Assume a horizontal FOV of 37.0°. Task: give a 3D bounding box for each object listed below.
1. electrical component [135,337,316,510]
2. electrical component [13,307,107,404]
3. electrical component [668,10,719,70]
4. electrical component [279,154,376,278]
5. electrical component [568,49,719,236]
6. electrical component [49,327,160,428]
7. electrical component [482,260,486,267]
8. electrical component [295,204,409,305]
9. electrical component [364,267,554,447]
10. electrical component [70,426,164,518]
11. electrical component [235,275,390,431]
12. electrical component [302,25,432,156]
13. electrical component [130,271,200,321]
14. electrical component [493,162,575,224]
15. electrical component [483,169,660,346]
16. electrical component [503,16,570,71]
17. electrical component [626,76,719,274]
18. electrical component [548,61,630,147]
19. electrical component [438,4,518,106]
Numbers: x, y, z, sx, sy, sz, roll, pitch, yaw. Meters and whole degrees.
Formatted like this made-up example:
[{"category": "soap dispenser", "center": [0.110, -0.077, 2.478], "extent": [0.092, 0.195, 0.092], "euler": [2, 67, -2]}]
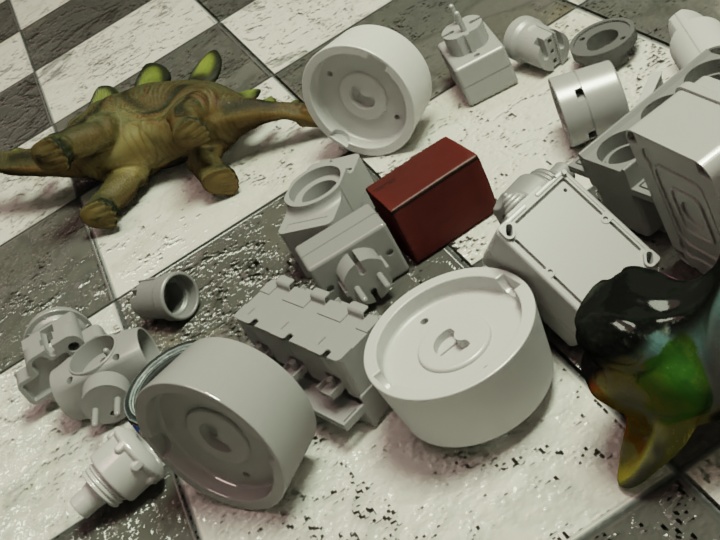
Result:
[{"category": "electrical component", "center": [-0.079, 0.090, 0.672], "extent": [0.108, 0.108, 0.060], "euler": [-2, 37, 36]}, {"category": "electrical component", "center": [-0.242, 0.066, 0.872], "extent": [0.078, 0.058, 0.057], "euler": [-32, 36, -4]}, {"category": "electrical component", "center": [0.257, -0.166, 0.808], "extent": [0.043, 0.043, 0.081], "euler": [-21, 34, 13]}, {"category": "electrical component", "center": [-0.024, -0.047, 0.854], "extent": [0.050, 0.055, 0.089], "euler": [-11, 38, 27]}, {"category": "electrical component", "center": [0.212, -0.083, 0.714], "extent": [0.121, 0.063, 0.079], "euler": [-39, 34, -13]}, {"category": "electrical component", "center": [-0.191, 0.089, 0.813], "extent": [0.077, 0.044, 0.079], "euler": [-26, 33, 5]}, {"category": "electrical component", "center": [0.095, 0.007, 0.702], "extent": [0.062, 0.043, 0.043], "euler": [-40, 34, -13]}, {"category": "electrical component", "center": [0.000, 0.000, 0.781], "extent": [0.066, 0.047, 0.076], "euler": [-32, 33, -2]}, {"category": "electrical component", "center": [0.063, 0.057, 0.645], "extent": [0.108, 0.060, 0.108], "euler": [-20, 34, 15]}, {"category": "electrical component", "center": [-0.168, 0.140, 0.728], "extent": [0.062, 0.048, 0.048], "euler": [-43, 35, -7]}, {"category": "electrical component", "center": [-0.026, 0.051, 0.720], "extent": [0.079, 0.063, 0.121], "euler": [-45, 36, -22]}, {"category": "electrical component", "center": [0.011, -0.161, 0.937], "extent": [0.108, 0.108, 0.060], "euler": [-3, 36, 35]}, {"category": "electrical component", "center": [-0.162, 0.022, 0.885], "extent": [0.046, 0.040, 0.040], "euler": [-6, 40, 42]}, {"category": "electrical component", "center": [0.127, -0.051, 0.755], "extent": [0.062, 0.043, 0.043], "euler": [-45, 36, -24]}, {"category": "electrical component", "center": [0.121, -0.010, 0.657], "extent": [0.062, 0.061, 0.096], "euler": [-42, 78, -17]}, {"category": "electrical component", "center": [0.153, -0.195, 0.931], "extent": [0.040, 0.040, 0.046], "euler": [-37, 40, -11]}, {"category": "electrical component", "center": [0.213, -0.047, 0.621], "extent": [0.057, 0.113, 0.078], "euler": [-37, 34, -5]}, {"category": "electrical component", "center": [0.173, -0.127, 0.811], "extent": [0.047, 0.055, 0.055], "euler": [-20, 34, 9]}, {"category": "electrical component", "center": [0.096, -0.197, 0.942], "extent": [0.047, 0.076, 0.065], "euler": [-27, 33, 5]}]
